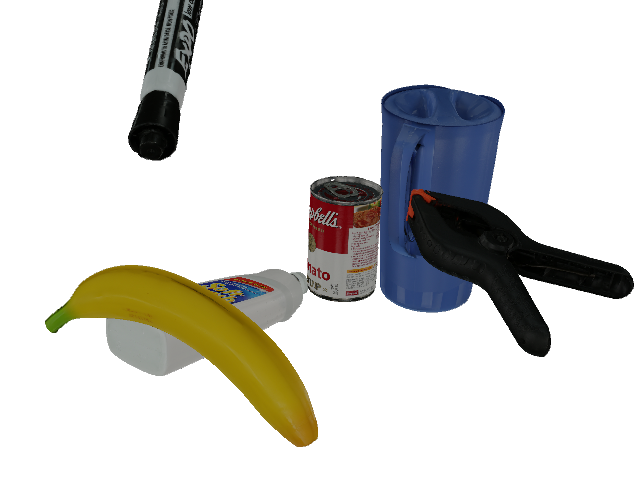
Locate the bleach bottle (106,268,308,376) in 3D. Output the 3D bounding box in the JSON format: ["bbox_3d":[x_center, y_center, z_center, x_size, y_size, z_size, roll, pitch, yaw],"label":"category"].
[{"bbox_3d":[-0.112,0.077,1.204,0.103,0.068,0.250,20,26,36],"label":"bleach bottle"}]

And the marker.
[{"bbox_3d":[-0.062,-0.076,0.443,0.020,0.121,0.020,1,-45,1],"label":"marker"}]

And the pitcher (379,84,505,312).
[{"bbox_3d":[0.122,-0.041,1.194,0.149,0.243,0.145,-6,28,-16],"label":"pitcher"}]

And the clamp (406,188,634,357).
[{"bbox_3d":[0.138,0.012,0.773,0.120,0.039,0.172,-13,44,-37],"label":"clamp"}]

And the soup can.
[{"bbox_3d":[0.022,-0.002,1.004,0.068,0.102,0.068,2,24,-1],"label":"soup can"}]

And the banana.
[{"bbox_3d":[-0.082,0.063,0.691,0.198,0.070,0.037,24,22,12],"label":"banana"}]
